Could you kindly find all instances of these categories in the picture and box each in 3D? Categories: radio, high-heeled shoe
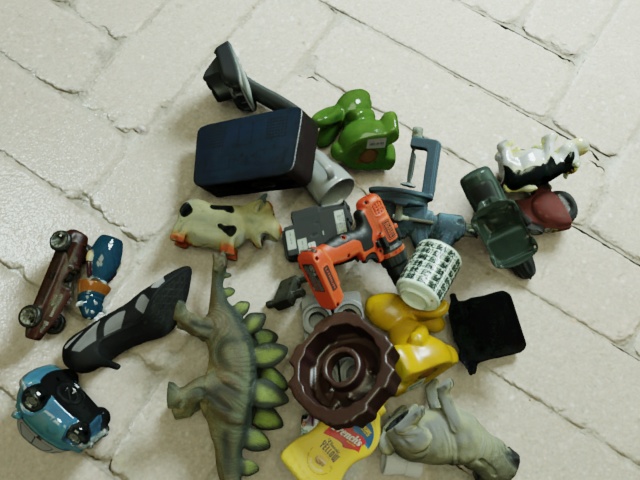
[{"bbox_3d":[-0.121,-0.156,0.988,0.230,0.073,0.131,-5,72,27],"label":"radio"},{"bbox_3d":[-0.341,0.134,0.957,0.145,0.086,0.249,10,50,34],"label":"high-heeled shoe"}]

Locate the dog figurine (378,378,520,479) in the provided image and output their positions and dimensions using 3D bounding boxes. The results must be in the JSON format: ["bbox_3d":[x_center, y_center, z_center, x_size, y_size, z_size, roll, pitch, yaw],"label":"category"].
[{"bbox_3d":[0.208,0.341,0.863,0.172,0.121,0.190,-37,82,-4],"label":"dog figurine"}]

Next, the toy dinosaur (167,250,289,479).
[{"bbox_3d":[-0.151,0.248,0.893,0.199,0.105,0.471,-1,77,-5],"label":"toy dinosaur"}]

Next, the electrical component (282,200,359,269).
[{"bbox_3d":[-0.002,-0.003,0.988,0.134,0.058,0.115,-12,71,12],"label":"electrical component"}]

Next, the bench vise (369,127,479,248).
[{"bbox_3d":[0.186,-0.086,0.986,0.224,0.129,0.240,8,88,17],"label":"bench vise"}]

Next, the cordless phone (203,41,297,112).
[{"bbox_3d":[-0.118,-0.288,1.037,0.184,0.146,0.088,28,83,10],"label":"cordless phone"}]

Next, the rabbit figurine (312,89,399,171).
[{"bbox_3d":[0.067,-0.220,1.056,0.159,0.121,0.170,-12,55,2],"label":"rabbit figurine"}]

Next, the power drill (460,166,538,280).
[{"bbox_3d":[0.317,-0.014,0.913,0.086,0.207,0.232,-27,92,24],"label":"power drill"}]

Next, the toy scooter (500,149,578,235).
[{"bbox_3d":[0.386,-0.077,1.019,0.135,0.075,0.184,-29,72,-10],"label":"toy scooter"}]

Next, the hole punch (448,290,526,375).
[{"bbox_3d":[0.293,0.156,0.947,0.116,0.092,0.142,-17,75,17],"label":"hole punch"}]

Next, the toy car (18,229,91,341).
[{"bbox_3d":[-0.458,0.078,0.945,0.053,0.089,0.202,11,71,6],"label":"toy car"}]

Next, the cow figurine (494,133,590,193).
[{"bbox_3d":[0.406,-0.137,0.968,0.167,0.068,0.098,-6,71,5],"label":"cow figurine"}]

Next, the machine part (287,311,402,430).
[{"bbox_3d":[0.038,0.202,0.833,0.179,0.056,0.179,-15,52,19],"label":"machine part"}]

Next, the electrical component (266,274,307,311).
[{"bbox_3d":[-0.058,0.093,0.964,0.021,0.094,0.063,44,41,-25],"label":"electrical component"}]

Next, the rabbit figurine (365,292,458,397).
[{"bbox_3d":[0.150,0.155,0.924,0.162,0.121,0.173,-27,56,-12],"label":"rabbit figurine"}]

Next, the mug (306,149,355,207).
[{"bbox_3d":[0.000,-0.126,1.015,0.081,0.109,0.107,-39,65,-5],"label":"mug"}]

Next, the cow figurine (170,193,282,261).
[{"bbox_3d":[-0.166,-0.030,0.992,0.195,0.085,0.127,11,79,3],"label":"cow figurine"}]

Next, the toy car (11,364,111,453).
[{"bbox_3d":[-0.433,0.290,0.882,0.161,0.109,0.103,45,100,0],"label":"toy car"}]

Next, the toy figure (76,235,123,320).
[{"bbox_3d":[-0.398,0.068,0.966,0.064,0.058,0.154,19,68,-19],"label":"toy figure"}]
